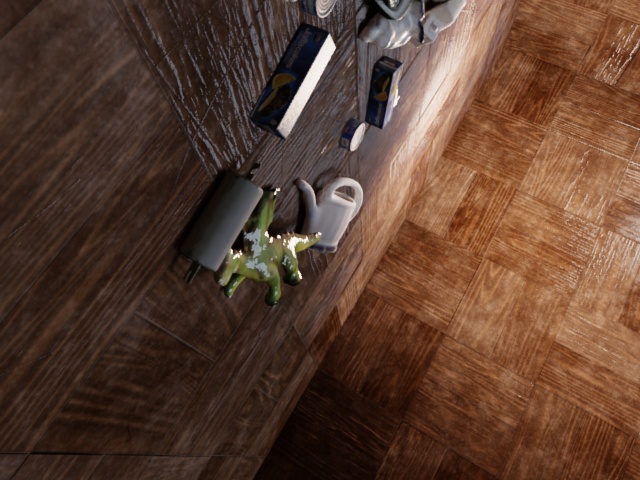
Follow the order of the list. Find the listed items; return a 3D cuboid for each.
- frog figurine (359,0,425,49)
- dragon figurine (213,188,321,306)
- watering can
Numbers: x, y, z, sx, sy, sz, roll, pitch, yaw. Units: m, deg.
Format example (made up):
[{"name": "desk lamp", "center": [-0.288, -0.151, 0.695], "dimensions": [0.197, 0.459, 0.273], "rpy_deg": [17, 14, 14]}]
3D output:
[{"name": "frog figurine", "center": [0.156, -0.503, 1.205], "dimensions": [0.160, 0.124, 0.135], "rpy_deg": [-21, 164, -8]}, {"name": "dragon figurine", "center": [-0.106, -0.002, 1.145], "dimensions": [0.418, 0.123, 0.237], "rpy_deg": [-45, 148, -47]}, {"name": "watering can", "center": [0.004, -0.070, 1.394], "dimensions": [0.348, 0.105, 0.222], "rpy_deg": [-2, 120, -57]}]
